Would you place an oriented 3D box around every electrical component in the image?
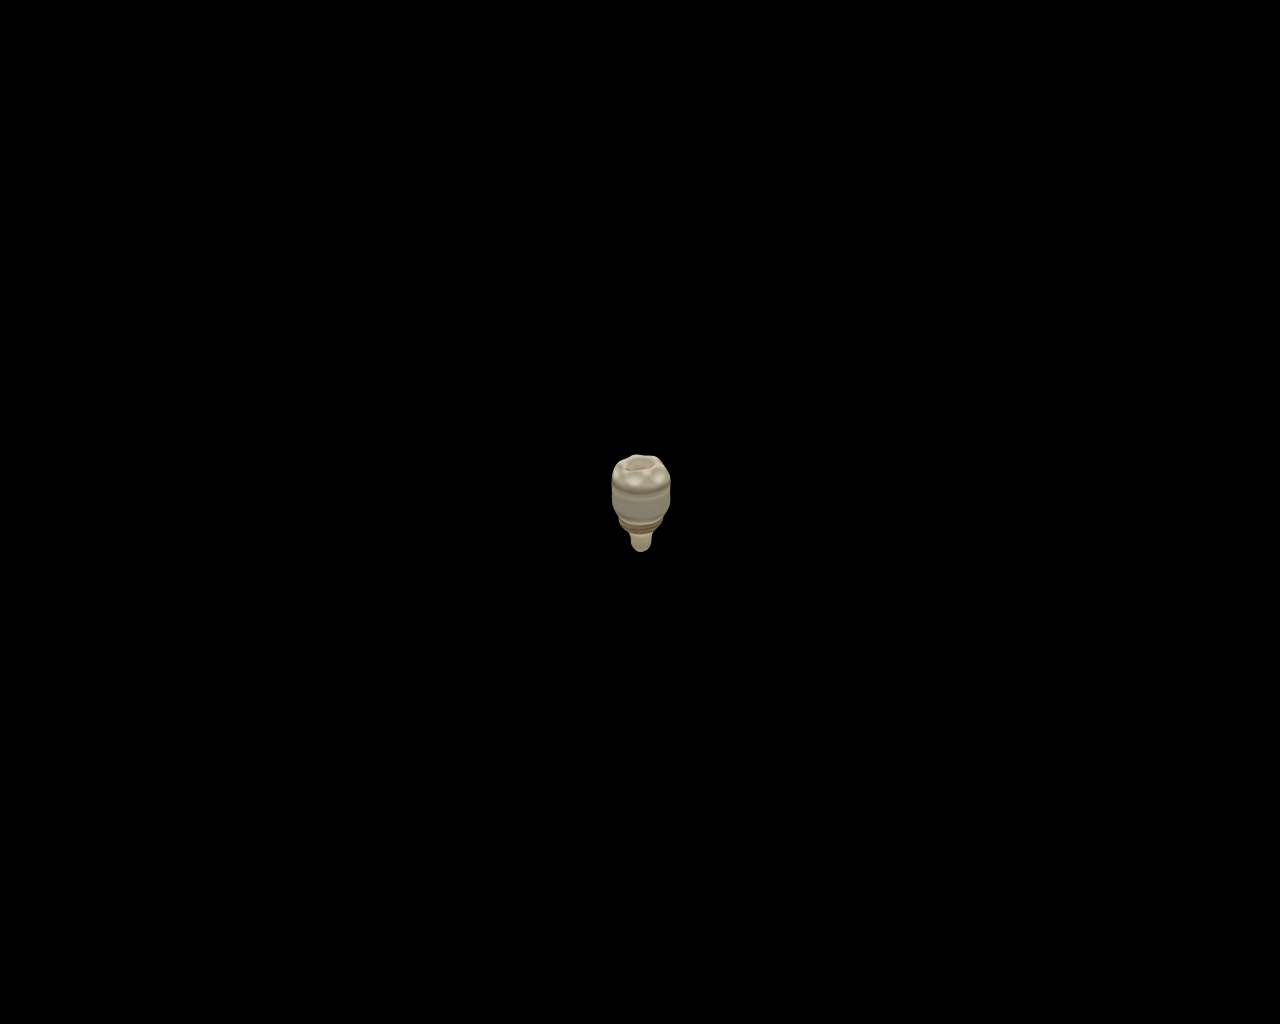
[{"bbox_3d":[0.001,-0.003,0.650,0.035,0.061,0.035,0,28,0],"label":"electrical component"}]
